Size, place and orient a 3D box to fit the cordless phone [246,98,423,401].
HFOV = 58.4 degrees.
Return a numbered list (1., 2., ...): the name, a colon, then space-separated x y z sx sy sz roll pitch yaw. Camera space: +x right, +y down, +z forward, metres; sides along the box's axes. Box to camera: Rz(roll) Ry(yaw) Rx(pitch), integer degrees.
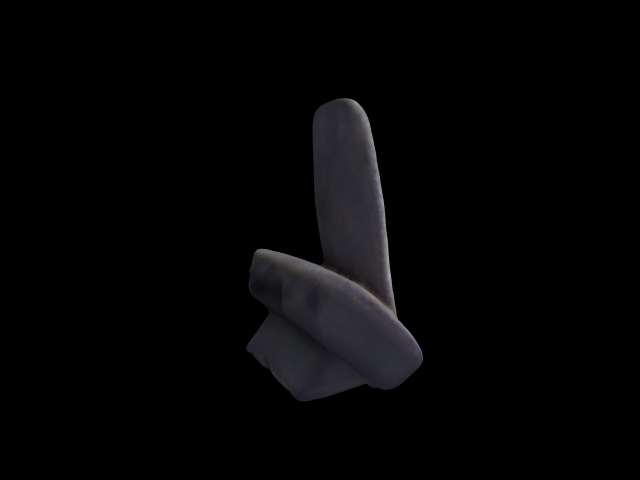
1. cordless phone: 0.004 0.001 0.400 0.094 0.185 0.147 -4 7 -29
